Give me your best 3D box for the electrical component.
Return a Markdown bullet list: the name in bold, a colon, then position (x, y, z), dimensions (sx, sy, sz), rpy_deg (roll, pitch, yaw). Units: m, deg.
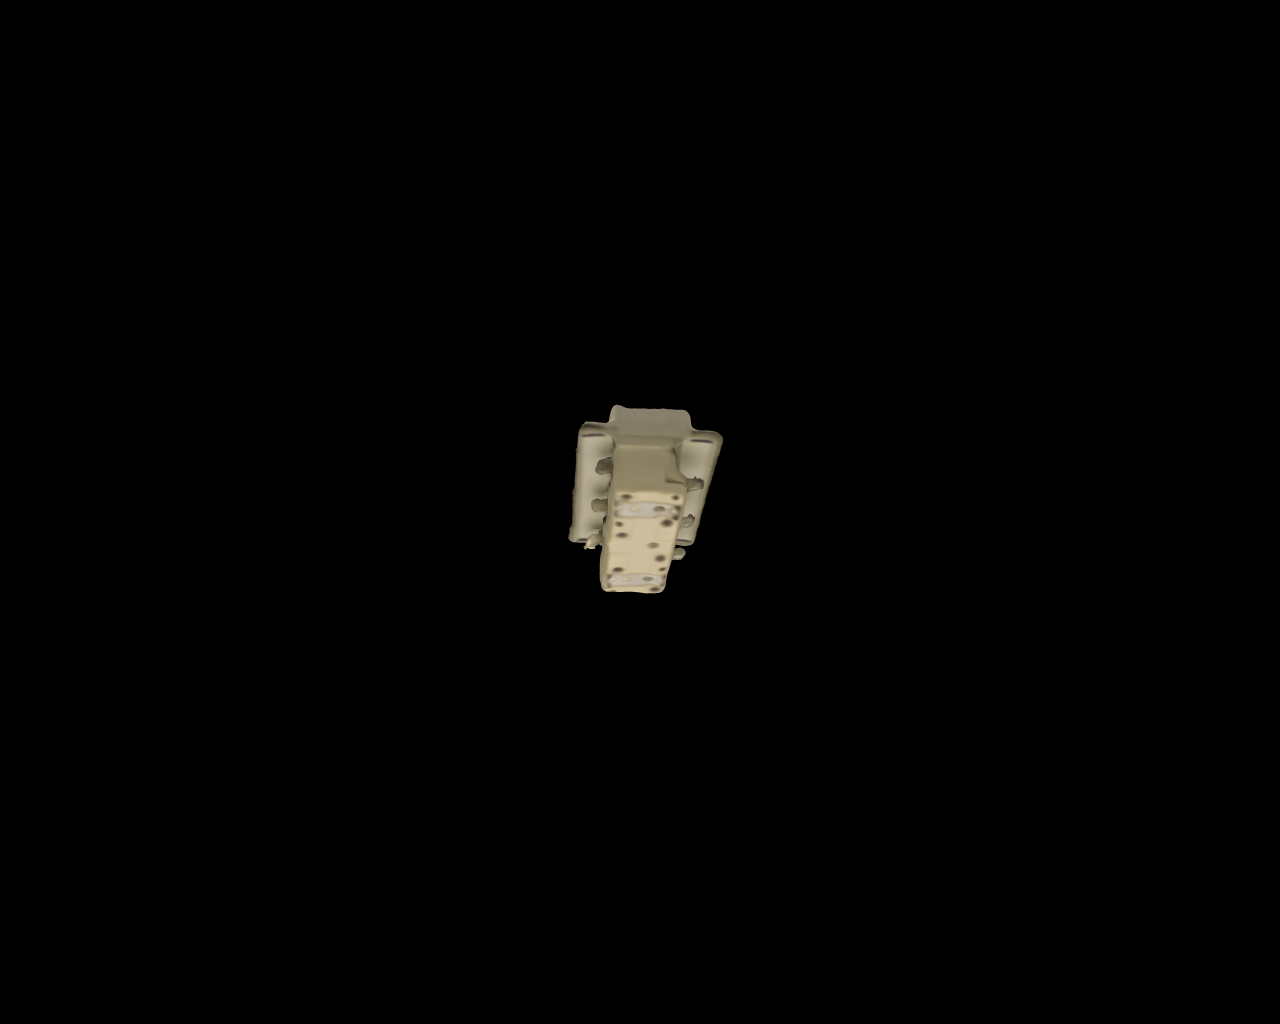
- **electrical component**: position (0.001, -0.003, 0.650), dimensions (0.079, 0.063, 0.121), rpy_deg (3, -33, -5)
